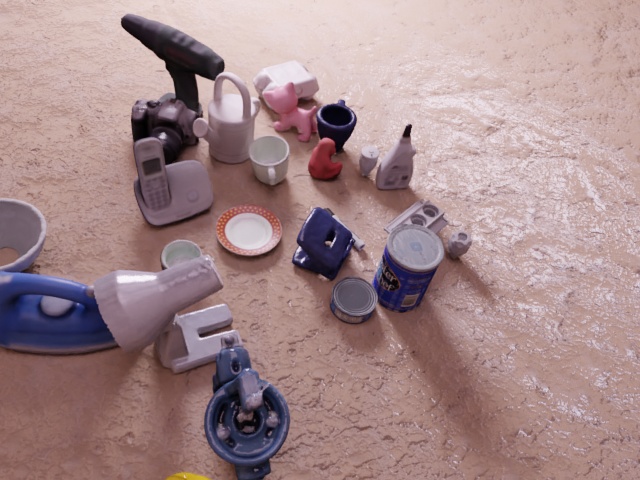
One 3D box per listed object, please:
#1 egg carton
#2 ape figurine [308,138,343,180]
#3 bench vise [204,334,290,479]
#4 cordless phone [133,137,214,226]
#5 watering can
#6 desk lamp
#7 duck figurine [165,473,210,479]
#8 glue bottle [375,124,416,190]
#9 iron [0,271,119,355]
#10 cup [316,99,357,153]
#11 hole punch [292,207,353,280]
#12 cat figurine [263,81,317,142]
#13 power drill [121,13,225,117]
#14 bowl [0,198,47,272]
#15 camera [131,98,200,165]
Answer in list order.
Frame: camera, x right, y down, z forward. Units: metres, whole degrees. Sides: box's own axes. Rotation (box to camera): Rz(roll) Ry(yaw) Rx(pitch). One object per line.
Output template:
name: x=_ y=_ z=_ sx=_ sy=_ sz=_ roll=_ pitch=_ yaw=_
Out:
egg carton: x=-0.082 y=-0.378 z=1.398 sx=0.151 sy=0.069 sz=0.107 roll=-24 pitch=59 yaw=-26
ape figurine: x=0.012 y=-0.181 z=1.243 sx=0.076 sy=0.092 sz=0.077 roll=-17 pitch=57 yaw=-22
bench vise: x=-0.121 y=0.221 z=0.817 sx=0.122 sy=0.220 sz=0.207 roll=-25 pitch=60 yaw=-26
cordless phone: x=-0.280 y=-0.124 z=1.085 sx=0.148 sy=0.185 sz=0.094 roll=-24 pitch=59 yaw=-26
watering can: x=-0.189 y=-0.258 z=1.203 sx=0.101 sy=0.194 sz=0.173 roll=18 pitch=51 yaw=5
desk lamp: x=-0.228 y=0.112 z=0.888 sx=0.204 sy=0.213 sz=0.117 roll=-16 pitch=56 yaw=-21
duck figurine: x=-0.193 y=0.352 z=0.786 sx=0.105 sy=0.086 sz=0.077 roll=-7 pitch=53 yaw=-15
glue bottle: x=0.170 y=-0.178 z=1.217 sx=0.078 sy=0.173 sz=0.037 roll=-3 pitch=52 yaw=-12
iron: x=-0.409 y=0.101 z=0.911 sx=0.258 sy=0.141 sz=0.118 roll=5 pitch=51 yaw=-6
cup: x=0.034 y=-0.256 z=1.305 sx=0.091 sy=0.095 sz=0.118 roll=13 pitch=51 yaw=1
hole punch: x=0.010 y=0.004 z=1.096 sx=0.101 sy=0.091 sz=0.109 roll=21 pitch=51 yaw=7
cat figurine: x=-0.064 y=-0.303 z=1.310 sx=0.127 sy=0.118 sz=0.067 roll=23 pitch=52 yaw=9
power drill: x=-0.322 y=-0.372 z=1.260 sx=0.229 sy=0.208 sz=0.076 roll=18 pitch=51 yaw=4
bowl: x=-0.559 y=0.010 z=0.999 sx=0.167 sy=0.075 sz=0.167 roll=5 pitch=51 yaw=-6
camera: x=-0.338 y=-0.232 z=1.215 sx=0.143 sy=0.101 sz=0.137 roll=11 pitch=51 yaw=-1
